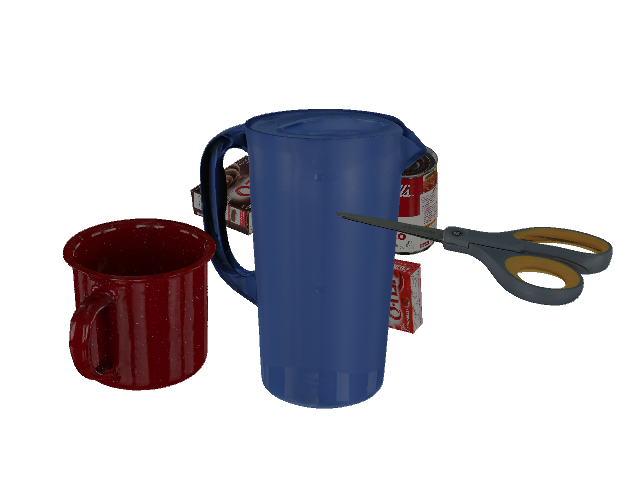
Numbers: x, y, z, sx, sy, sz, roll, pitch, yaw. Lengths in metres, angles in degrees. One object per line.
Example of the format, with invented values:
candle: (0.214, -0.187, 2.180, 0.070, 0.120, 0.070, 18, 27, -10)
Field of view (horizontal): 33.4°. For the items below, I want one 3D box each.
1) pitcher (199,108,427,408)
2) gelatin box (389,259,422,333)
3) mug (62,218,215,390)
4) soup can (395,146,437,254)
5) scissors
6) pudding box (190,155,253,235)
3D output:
pitcher: (-0.008, 0.012, 0.905, 0.144, 0.243, 0.149, -11, 21, -35)
gelatin box: (0.088, 0.066, 1.331, 0.073, 0.089, 0.030, 12, 32, 30)
mug: (-0.116, 0.045, 0.660, 0.093, 0.081, 0.117, 10, 25, 18)
soup can: (0.091, -0.044, 1.142, 0.068, 0.102, 0.068, -2, 36, 2)
scissors: (0.101, 0.010, 0.750, 0.202, 0.016, 0.096, 4, 30, 11)
pudding box: (-0.088, -0.057, 1.304, 0.090, 0.039, 0.113, 20, 40, 29)
